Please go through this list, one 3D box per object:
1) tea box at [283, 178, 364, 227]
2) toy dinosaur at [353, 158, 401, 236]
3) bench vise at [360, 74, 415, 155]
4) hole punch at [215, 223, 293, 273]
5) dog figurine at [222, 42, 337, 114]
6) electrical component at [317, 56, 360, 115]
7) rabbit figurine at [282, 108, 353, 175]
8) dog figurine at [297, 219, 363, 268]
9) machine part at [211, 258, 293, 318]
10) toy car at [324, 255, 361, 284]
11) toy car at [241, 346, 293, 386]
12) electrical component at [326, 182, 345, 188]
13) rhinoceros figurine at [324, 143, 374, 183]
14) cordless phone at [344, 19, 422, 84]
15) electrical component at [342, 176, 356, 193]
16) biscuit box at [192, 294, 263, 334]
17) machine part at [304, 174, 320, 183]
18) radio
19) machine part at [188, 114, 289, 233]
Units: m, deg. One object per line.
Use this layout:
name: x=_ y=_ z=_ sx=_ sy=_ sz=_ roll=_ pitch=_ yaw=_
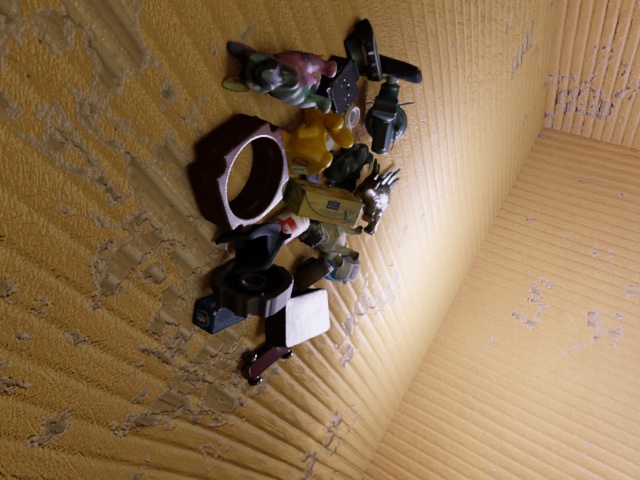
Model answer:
tea box: x=0.008 y=-0.091 z=1.313 sx=0.169 sy=0.098 sz=0.068 roll=11 pitch=112 yaw=-30
toy dinosaur: x=0.155 y=-0.117 z=1.546 sx=0.198 sy=0.105 sz=0.471 roll=-58 pitch=174 yaw=-7
bench vise: x=0.187 y=-0.364 z=1.497 sx=0.241 sy=0.129 sz=0.223 roll=-62 pitch=150 yaw=-58
hole punch: x=-0.148 y=0.000 z=1.160 sx=0.092 sy=0.142 sz=0.116 roll=58 pitch=39 yaw=-26
dog figurine: x=-0.087 y=-0.327 z=1.059 sx=0.219 sy=0.192 sz=0.108 roll=4 pitch=113 yaw=-25
electrical component: x=0.044 y=-0.372 z=1.292 sx=0.134 sy=0.058 sz=0.114 roll=-56 pitch=152 yaw=-19
rabbit figurine: x=-0.012 y=-0.244 z=1.217 sx=0.121 sy=0.163 sz=0.173 roll=50 pitch=48 yaw=-47
dog figurine: x=-0.002 y=-0.008 z=1.468 sx=0.190 sy=0.172 sz=0.121 roll=17 pitch=65 yaw=-28
machine part: x=-0.150 y=0.102 z=1.185 sx=0.179 sy=0.180 sz=0.056 roll=-32 pitch=138 yaw=-48
toy car: x=0.069 y=0.079 z=1.620 sx=0.161 sy=0.103 sz=0.109 roll=10 pitch=100 yaw=-64
toy car: x=-0.143 y=0.314 z=1.472 sx=0.202 sy=0.053 sz=0.089 roll=-34 pitch=117 yaw=-48
electrical component: x=0.041 y=-0.117 z=1.493 sx=0.102 sy=0.045 sz=0.078 roll=-2 pitch=84 yaw=-63
rhinoceros figurine: x=0.086 y=-0.211 z=1.467 sx=0.190 sy=0.073 sz=0.112 roll=-34 pitch=137 yaw=-46
cordless phone: x=0.162 y=-0.446 z=1.309 sx=0.089 sy=0.184 sz=0.146 roll=-51 pitch=149 yaw=-20
electrical component: x=0.084 y=-0.156 z=1.558 sx=0.063 sy=0.021 sz=0.093 roll=-46 pitch=144 yaw=-36
biscuit box: x=-0.200 y=0.150 z=1.241 sx=0.202 sy=0.059 sz=0.062 roll=-19 pitch=127 yaw=-56
machine part: x=-0.024 y=-0.134 z=1.369 sx=0.084 sy=0.039 sz=0.138 roll=-37 pitch=141 yaw=-36
radio: x=-0.060 y=0.208 z=1.481 sx=0.229 sy=0.073 sz=0.131 roll=-8 pitch=95 yaw=-60
machine part: x=-0.159 y=-0.134 z=1.080 sx=0.201 sy=0.087 sz=0.201 roll=-48 pitch=145 yaw=-33
